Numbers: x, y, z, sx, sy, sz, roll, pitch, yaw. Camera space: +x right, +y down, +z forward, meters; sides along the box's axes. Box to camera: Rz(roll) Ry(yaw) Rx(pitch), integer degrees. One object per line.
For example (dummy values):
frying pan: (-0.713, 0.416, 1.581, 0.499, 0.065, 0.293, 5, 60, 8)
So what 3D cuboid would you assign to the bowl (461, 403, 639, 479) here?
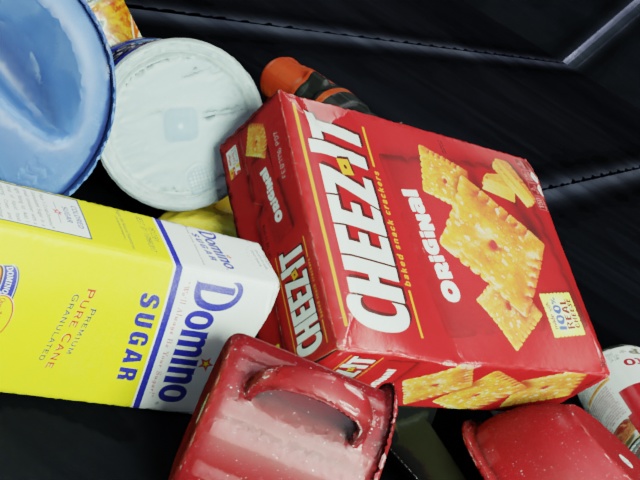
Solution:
bowl: (0.157, 0.146, 0.609, 0.162, 0.055, 0.162, 41, 10, -10)

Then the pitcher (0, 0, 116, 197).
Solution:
pitcher: (-0.180, -0.108, 0.576, 0.145, 0.149, 0.243, 32, 7, -18)

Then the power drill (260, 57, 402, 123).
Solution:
power drill: (0.051, -0.092, 0.978, 0.187, 0.057, 0.185, 27, 12, -43)

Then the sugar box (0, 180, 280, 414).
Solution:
sugar box: (-0.113, 0.031, 0.506, 0.175, 0.093, 0.048, 15, 29, -34)

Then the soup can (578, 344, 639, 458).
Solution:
soup can: (0.237, 0.131, 0.783, 0.068, 0.069, 0.102, 24, 22, -19)

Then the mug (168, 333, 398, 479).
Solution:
mug: (-0.016, 0.089, 0.488, 0.081, 0.117, 0.093, 24, 57, -5)

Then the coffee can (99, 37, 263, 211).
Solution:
coffee can: (-0.102, -0.080, 0.695, 0.102, 0.103, 0.140, 23, 3, -20)

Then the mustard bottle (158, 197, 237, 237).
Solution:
mustard bottle: (-0.042, -0.009, 0.732, 0.096, 0.058, 0.191, 18, 19, 7)

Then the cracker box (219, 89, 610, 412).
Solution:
cracker box: (0.058, 0.013, 0.631, 0.213, 0.072, 0.164, 10, 53, -38)
